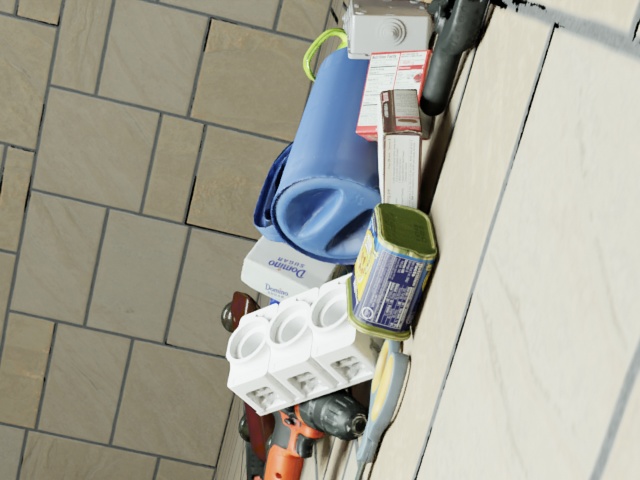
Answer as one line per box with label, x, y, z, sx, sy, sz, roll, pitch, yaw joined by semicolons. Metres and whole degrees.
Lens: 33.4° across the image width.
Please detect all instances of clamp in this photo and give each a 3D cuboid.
clamp;0.118;-0.183;0.944;0.171;0.039;0.120;118;154;-80
clamp;-0.080;0.208;1.370;0.164;0.036;0.210;77;-167;-76

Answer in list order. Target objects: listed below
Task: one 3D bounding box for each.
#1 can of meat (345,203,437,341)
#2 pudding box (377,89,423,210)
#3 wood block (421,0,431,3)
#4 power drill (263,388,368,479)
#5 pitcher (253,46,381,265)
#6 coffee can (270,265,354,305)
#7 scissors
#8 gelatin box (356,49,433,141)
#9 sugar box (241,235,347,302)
can of meat;0.062;0.024;0.924;0.102;0.057;0.084;-90;16;-65
pudding box;0.074;-0.071;0.986;0.090;0.039;0.113;-89;-4;-56
wood block;0.106;-0.297;1.046;0.206;0.090;0.090;-127;51;-83
power drill;-0.016;0.226;1.080;0.185;0.057;0.188;19;101;61
pitcher;0.023;-0.099;1.177;0.145;0.149;0.242;108;175;-48
coffee can;-0.007;0.066;1.272;0.103;0.102;0.140;109;172;-48
scissors;0.045;0.171;0.959;0.096;0.016;0.202;-82;8;-57
gelatin box;0.080;-0.144;1.066;0.073;0.030;0.089;4;78;40
sugar box;-0.008;0.002;1.207;0.176;0.093;0.048;-54;-15;-41
